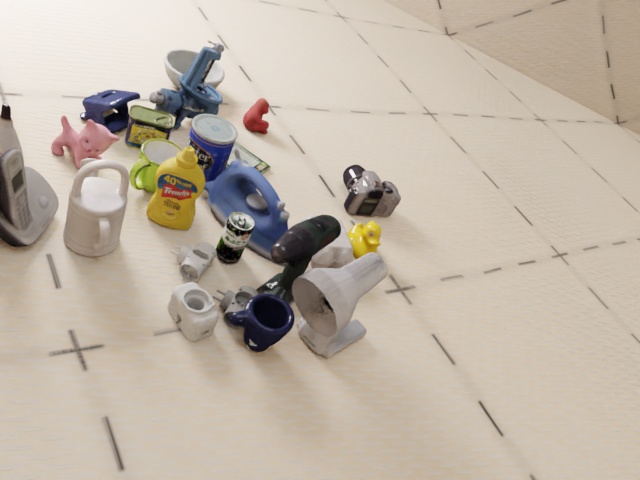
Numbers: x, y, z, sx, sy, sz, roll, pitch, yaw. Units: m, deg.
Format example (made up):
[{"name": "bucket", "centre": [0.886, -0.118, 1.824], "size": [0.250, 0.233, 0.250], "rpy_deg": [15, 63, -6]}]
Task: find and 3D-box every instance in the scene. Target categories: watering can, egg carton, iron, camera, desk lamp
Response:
[{"name": "watering can", "centre": [-0.405, -0.074, 1.036], "size": [0.172, 0.194, 0.101], "rpy_deg": [44, 41, 19]}, {"name": "egg carton", "centre": [0.012, 0.005, 1.305], "size": [0.107, 0.069, 0.150], "rpy_deg": [5, 44, -28]}, {"name": "iron", "centre": [-0.133, -0.076, 1.248], "size": [0.258, 0.141, 0.119], "rpy_deg": [44, 41, 18]}, {"name": "camera", "centre": [0.128, -0.141, 1.512], "size": [0.143, 0.100, 0.136], "rpy_deg": [2, 46, -30]}, {"name": "desk lamp", "centre": [0.031, 0.119, 1.075], "size": [0.204, 0.213, 0.117], "rpy_deg": [-22, 60, -44]}]

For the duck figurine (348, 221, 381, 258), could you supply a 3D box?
[{"name": "duck figurine", "centre": [0.113, -0.008, 1.369], "size": [0.078, 0.086, 0.104], "rpy_deg": [3, 45, -29]}]

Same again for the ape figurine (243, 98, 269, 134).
[{"name": "ape figurine", "centre": [-0.166, -0.344, 1.563], "size": [0.076, 0.092, 0.077], "rpy_deg": [12, 41, -20]}]

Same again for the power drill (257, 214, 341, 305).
[{"name": "power drill", "centre": [-0.049, 0.044, 1.114], "size": [0.075, 0.208, 0.230], "rpy_deg": [37, 39, 11]}]

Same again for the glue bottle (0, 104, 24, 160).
[{"name": "glue bottle", "centre": [-0.584, -0.179, 1.059], "size": [0.078, 0.173, 0.037], "rpy_deg": [31, 38, 3]}]

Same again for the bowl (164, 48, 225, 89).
[{"name": "bowl", "centre": [-0.353, -0.452, 1.581], "size": [0.168, 0.074, 0.167], "rpy_deg": [17, 40, -15]}]

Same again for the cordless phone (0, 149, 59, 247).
[{"name": "cordless phone", "centre": [-0.516, -0.094, 0.998], "size": [0.094, 0.185, 0.147], "rpy_deg": [19, 39, -12]}]

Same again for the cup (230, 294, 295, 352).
[{"name": "cup", "centre": [-0.114, 0.160, 1.037], "size": [0.118, 0.095, 0.091], "rpy_deg": [2, 46, -30]}]

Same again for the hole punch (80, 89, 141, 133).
[{"name": "hole punch", "centre": [-0.489, -0.316, 1.334], "size": [0.101, 0.091, 0.109], "rpy_deg": [33, 39, 5]}]

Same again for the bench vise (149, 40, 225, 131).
[{"name": "bench vise", "centre": [-0.309, -0.375, 1.406], "size": [0.121, 0.219, 0.208], "rpy_deg": [33, 39, 6]}]

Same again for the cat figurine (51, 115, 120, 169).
[{"name": "cat figurine", "centre": [-0.490, -0.214, 1.199], "size": [0.128, 0.117, 0.067], "rpy_deg": [30, 38, 2]}]
